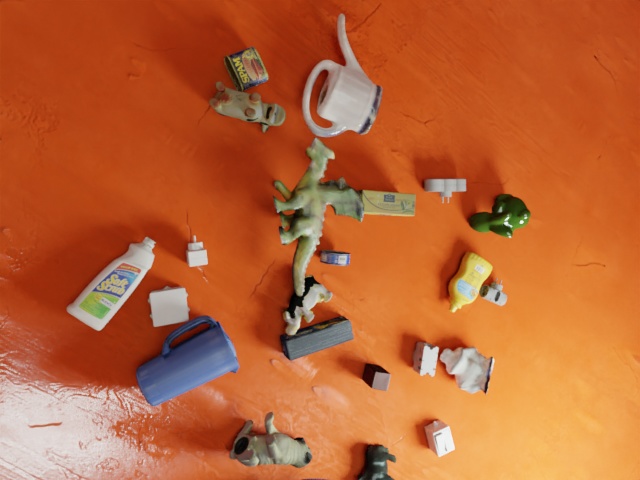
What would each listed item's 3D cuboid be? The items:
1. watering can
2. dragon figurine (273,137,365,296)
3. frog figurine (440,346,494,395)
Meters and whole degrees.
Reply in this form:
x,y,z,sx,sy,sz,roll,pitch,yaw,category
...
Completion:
x,y,z,sx,sy,sz,roll,pitch,yaw,category
0.080,-0.442,1.450,0.223,0.104,0.349,22,85,-19,watering can
0.004,-0.070,1.398,0.243,0.122,0.409,-12,95,-2,dragon figurine
0.453,0.400,1.615,0.160,0.123,0.137,15,97,17,frog figurine
